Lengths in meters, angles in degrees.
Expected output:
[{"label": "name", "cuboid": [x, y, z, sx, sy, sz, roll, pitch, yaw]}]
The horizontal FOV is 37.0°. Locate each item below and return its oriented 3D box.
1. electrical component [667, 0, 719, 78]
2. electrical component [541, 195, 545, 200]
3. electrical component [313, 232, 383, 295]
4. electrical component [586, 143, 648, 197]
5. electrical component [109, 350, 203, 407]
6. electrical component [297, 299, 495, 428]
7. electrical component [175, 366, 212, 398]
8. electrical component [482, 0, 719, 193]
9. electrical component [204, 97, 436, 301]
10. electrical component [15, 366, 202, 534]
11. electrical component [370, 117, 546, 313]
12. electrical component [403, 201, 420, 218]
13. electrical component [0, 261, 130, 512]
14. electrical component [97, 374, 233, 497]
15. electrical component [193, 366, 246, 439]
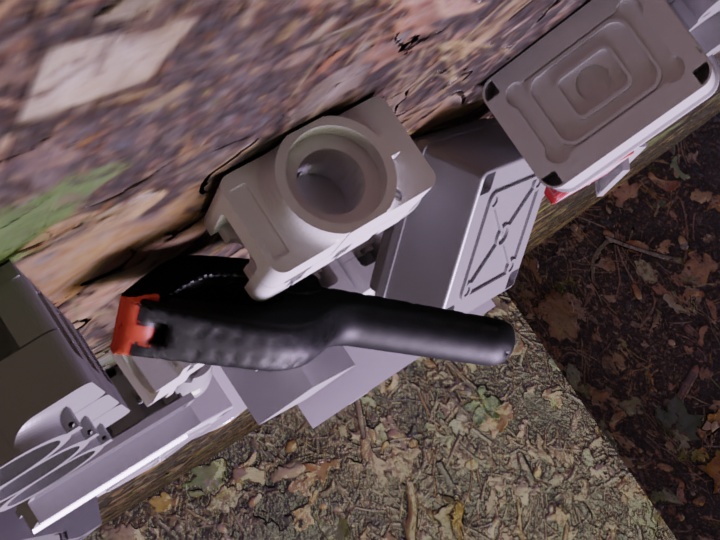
[{"label": "electrical component", "cuboid": [0.205, -0.147, 0.651, 0.052, 0.073, 0.138, -32, 174, -17]}, {"label": "electrical component", "cuboid": [0.114, -0.062, 0.952, 0.100, 0.048, 0.099, -34, 174, -2]}, {"label": "electrical component", "cuboid": [-0.013, 0.006, 0.750, 0.150, 0.061, 0.089, -29, 172, -38]}, {"label": "electrical component", "cuboid": [0.194, -0.109, 0.899, 0.063, 0.078, 0.121, -5, 174, 2]}, {"label": "electrical component", "cuboid": [-0.109, 0.043, 0.636, 0.064, 0.042, 0.081, -33, 175, -24]}, {"label": "electrical component", "cuboid": [0.010, 0.042, 0.943, 0.186, 0.105, 0.060, -34, 174, -2]}, {"label": "electrical component", "cuboid": [-0.124, 0.068, 0.766, 0.040, 0.040, 0.046, -31, 169, -24]}, {"label": "electrical component", "cuboid": [0.138, -0.104, 0.615, 0.113, 0.078, 0.057, -36, 171, 19]}, {"label": "electrical component", "cuboid": [-0.018, -0.033, 0.484, 0.089, 0.050, 0.055, -31, 174, -23]}, {"label": "electrical component", "cuboid": [-0.177, 0.113, 0.717, 0.121, 0.063, 0.079, -31, 173, -30]}, {"label": "electrical component", "cuboid": [0.066, -0.032, 0.677, 0.109, 0.056, 0.108, -24, 135, -53]}, {"label": "electrical component", "cuboid": [0.011, -0.044, 0.607, 0.040, 0.040, 0.046, -33, 179, -13]}, {"label": "electrical component", "cuboid": [-0.153, 0.060, 0.448, 0.089, 0.061, 0.150, -33, 174, -12]}, {"label": "electrical component", "cuboid": [-0.178, 0.129, 0.874, 0.109, 0.056, 0.109, -37, 173, 28]}, {"label": "electrical component", "cuboid": [-0.146, 0.118, 1.032, 0.099, 0.064, 0.099, -29, -173, 4]}]
